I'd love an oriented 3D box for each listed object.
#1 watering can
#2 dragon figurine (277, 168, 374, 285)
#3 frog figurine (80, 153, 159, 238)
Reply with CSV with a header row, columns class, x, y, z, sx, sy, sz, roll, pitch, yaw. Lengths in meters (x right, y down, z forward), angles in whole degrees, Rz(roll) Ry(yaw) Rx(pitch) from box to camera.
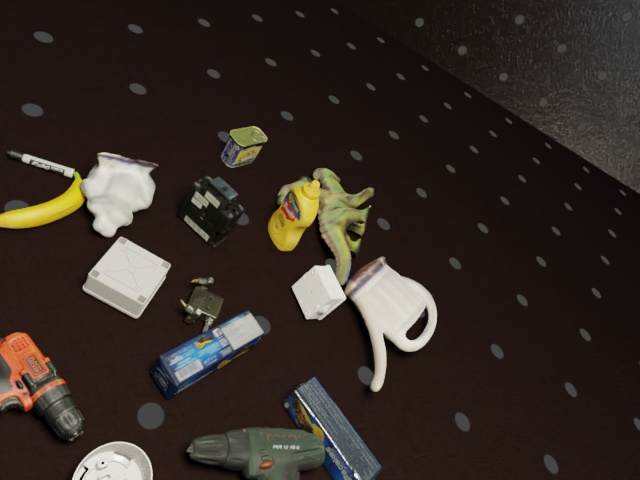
class,x,y,z,sx,sy,sz,roll,pitch,yaw
watering can,0.143,0.165,1.150,0.226,0.102,0.353,44,39,10
dragon figurine,0.004,-0.066,1.304,0.243,0.119,0.420,19,38,5
frog figurine,-0.400,-0.082,1.018,0.136,0.122,0.160,16,80,-49
